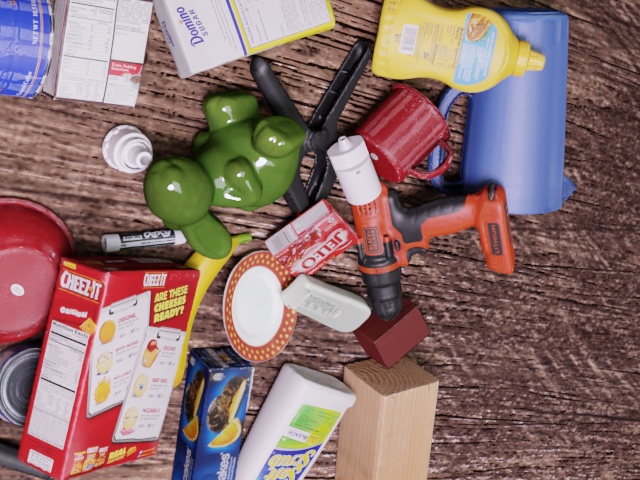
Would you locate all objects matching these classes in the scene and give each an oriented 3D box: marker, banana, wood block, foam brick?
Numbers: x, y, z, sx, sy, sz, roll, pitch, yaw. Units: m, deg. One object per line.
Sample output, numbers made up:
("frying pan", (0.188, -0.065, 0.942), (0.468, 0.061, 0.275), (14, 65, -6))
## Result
("marker", (-0.177, -0.002, 1.160), (0.120, 0.020, 0.020), (-6, 111, -31))
("banana", (-0.142, 0.072, 1.199), (0.069, 0.037, 0.198), (27, 92, -35))
("wood block", (0.083, 0.262, 1.380), (0.090, 0.090, 0.206), (-10, 115, -31))
("foam brick", (0.091, 0.115, 1.357), (0.078, 0.053, 0.051), (-38, 125, -15))

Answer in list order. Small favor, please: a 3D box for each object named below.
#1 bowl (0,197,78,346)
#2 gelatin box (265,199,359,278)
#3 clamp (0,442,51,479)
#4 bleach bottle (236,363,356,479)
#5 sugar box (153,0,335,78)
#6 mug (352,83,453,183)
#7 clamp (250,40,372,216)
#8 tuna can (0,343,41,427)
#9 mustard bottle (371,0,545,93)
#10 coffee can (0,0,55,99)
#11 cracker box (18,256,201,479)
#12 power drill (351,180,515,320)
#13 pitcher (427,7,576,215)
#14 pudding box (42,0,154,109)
("bowl", (-0.311, 0.042, 1.065), (0.161, 0.055, 0.162), (-12, 115, -27))
("gelatin box", (-0.008, 0.001, 1.236), (0.089, 0.030, 0.073), (-36, 143, 8))
("clamp", (-0.359, 0.219, 1.115), (0.120, 0.039, 0.171), (-28, 121, -22))
("bleach bottle", (-0.056, 0.281, 1.322), (0.102, 0.068, 0.251), (22, 98, -37))
("sugar box", (-0.077, -0.238, 1.104), (0.176, 0.048, 0.093), (-22, 99, -21))
("mug", (0.099, -0.113, 1.234), (0.081, 0.117, 0.093), (-45, 161, -13))
("clamp", (-0.020, -0.121, 1.200), (0.164, 0.036, 0.210), (-8, 115, -39))
("tuna can", (-0.303, 0.152, 1.114), (0.085, 0.034, 0.086), (-1, 92, -36))
("mustard bottle", (0.159, -0.219, 1.209), (0.191, 0.058, 0.096), (11, 105, 1))
("coffee can", (-0.320, -0.183, 0.945), (0.140, 0.103, 0.103), (2, 107, -34))
("cracker box", (-0.217, 0.126, 1.105), (0.164, 0.072, 0.214), (2, 103, -64))
("power drill", (0.135, 0.009, 1.279), (0.188, 0.057, 0.184), (-5, 114, 14))
("pitcher", (0.229, -0.158, 1.303), (0.148, 0.145, 0.243), (-17, 114, -47))
("pudding box", (-0.218, -0.190, 1.049), (0.089, 0.039, 0.113), (3, 104, -33))
